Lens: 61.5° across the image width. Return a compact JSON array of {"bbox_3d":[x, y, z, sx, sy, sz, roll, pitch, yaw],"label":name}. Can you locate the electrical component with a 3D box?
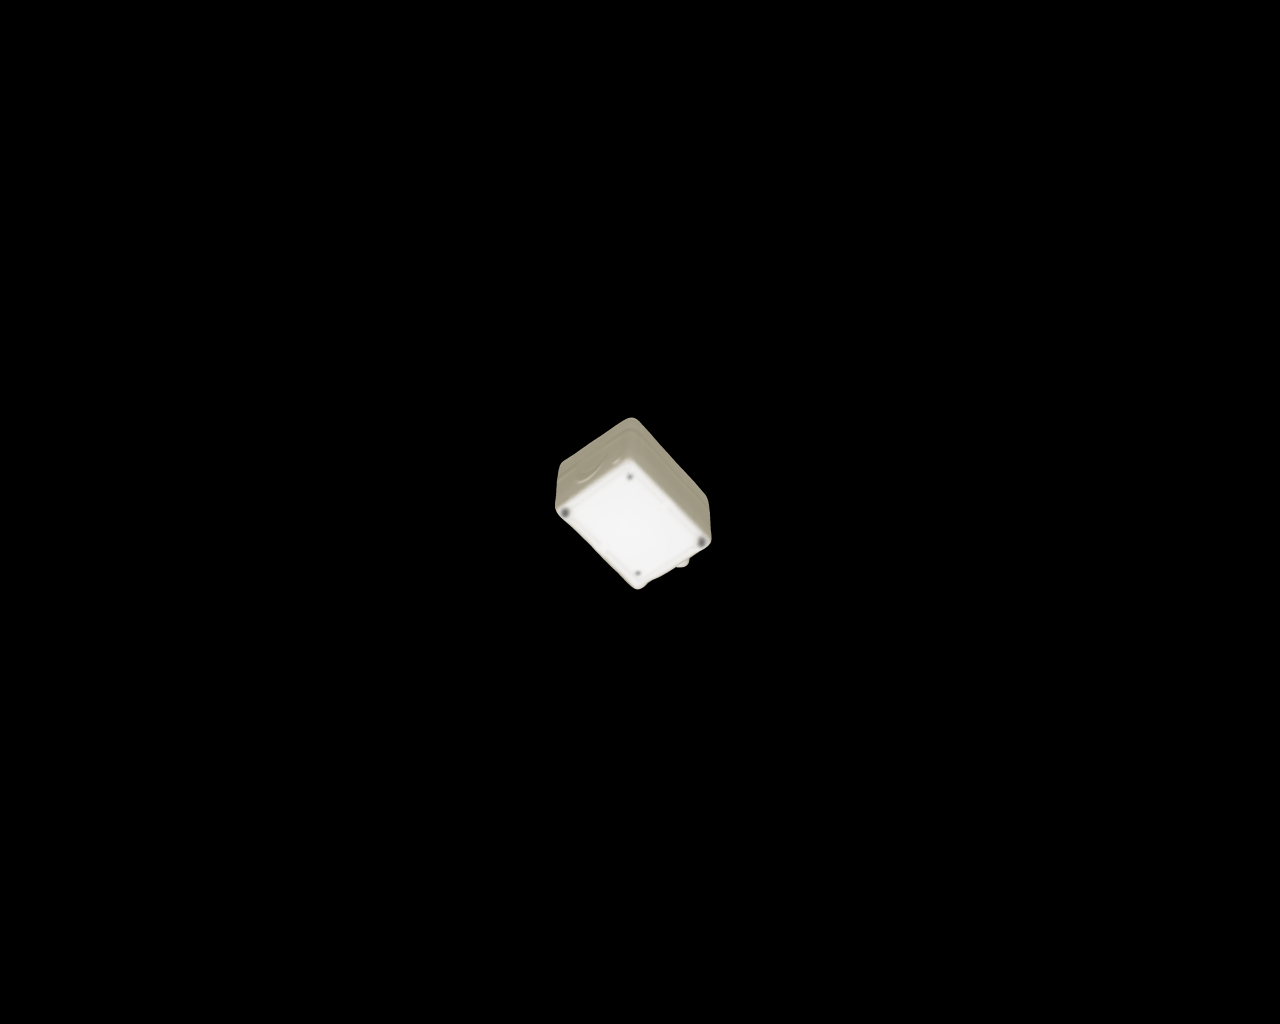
[{"bbox_3d":[0.001,-0.003,0.650,0.061,0.096,0.061,-33,28,20],"label":"electrical component"}]
